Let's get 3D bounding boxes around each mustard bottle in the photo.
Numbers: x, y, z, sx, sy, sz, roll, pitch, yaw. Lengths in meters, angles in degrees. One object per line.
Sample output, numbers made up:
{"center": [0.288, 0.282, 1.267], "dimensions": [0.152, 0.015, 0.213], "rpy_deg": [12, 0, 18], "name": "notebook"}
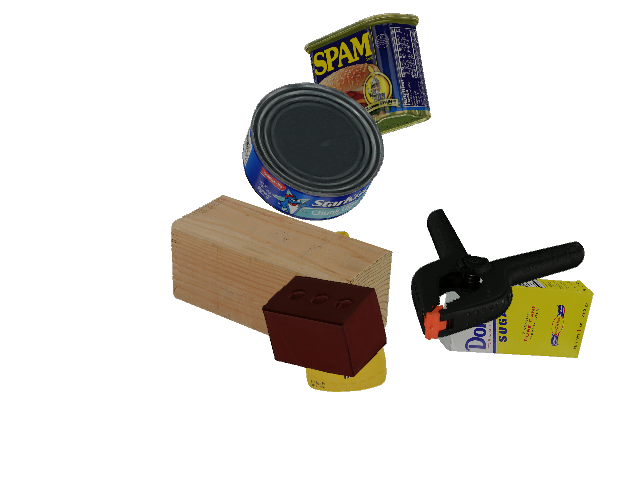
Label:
{"center": [0.027, 0.082, 1.255], "dimensions": [0.096, 0.192, 0.058], "rpy_deg": [-3, 21, 0], "name": "mustard bottle"}

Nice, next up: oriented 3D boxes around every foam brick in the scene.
{"center": [0.003, 0.066, 0.837], "dimensions": [0.078, 0.051, 0.052], "rpy_deg": [8, 32, 32], "name": "foam brick"}

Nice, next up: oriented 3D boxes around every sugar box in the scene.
{"center": [0.241, 0.093, 1.319], "dimensions": [0.176, 0.093, 0.048], "rpy_deg": [3, 18, -16], "name": "sugar box"}

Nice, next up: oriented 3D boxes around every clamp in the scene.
{"center": [0.139, 0.030, 1.024], "dimensions": [0.165, 0.036, 0.209], "rpy_deg": [18, 33, 30], "name": "clamp"}

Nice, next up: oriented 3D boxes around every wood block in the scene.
{"center": [-0.042, 0.035, 1.069], "dimensions": [0.206, 0.091, 0.090], "rpy_deg": [19, 32, 28], "name": "wood block"}

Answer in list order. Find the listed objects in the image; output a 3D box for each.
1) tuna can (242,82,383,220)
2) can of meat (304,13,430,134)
{"center": [-0.006, -0.055, 0.672], "dimensions": [0.086, 0.086, 0.034], "rpy_deg": [0, -31, -18], "name": "tuna can"}
{"center": [0.039, -0.132, 0.884], "dimensions": [0.057, 0.084, 0.102], "rpy_deg": [-6, -4, -43], "name": "can of meat"}
